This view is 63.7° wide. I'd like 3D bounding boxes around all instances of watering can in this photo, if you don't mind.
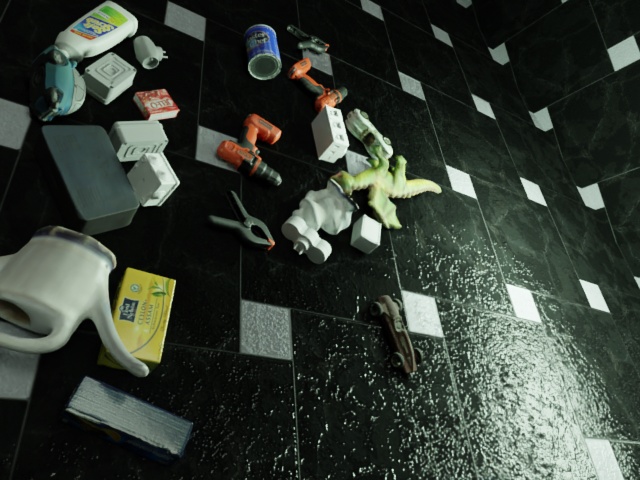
[{"bbox_3d":[-0.417,0.097,0.864,0.347,0.101,0.230,18,48,-2],"label":"watering can"}]

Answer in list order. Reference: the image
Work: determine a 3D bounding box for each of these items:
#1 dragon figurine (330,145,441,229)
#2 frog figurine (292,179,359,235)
[{"bbox_3d":[0.216,-0.141,1.594,0.408,0.120,0.247,21,64,-21],"label":"dragon figurine"},{"bbox_3d":[0.004,-0.069,1.369,0.160,0.122,0.137,-37,93,-12],"label":"frog figurine"}]
